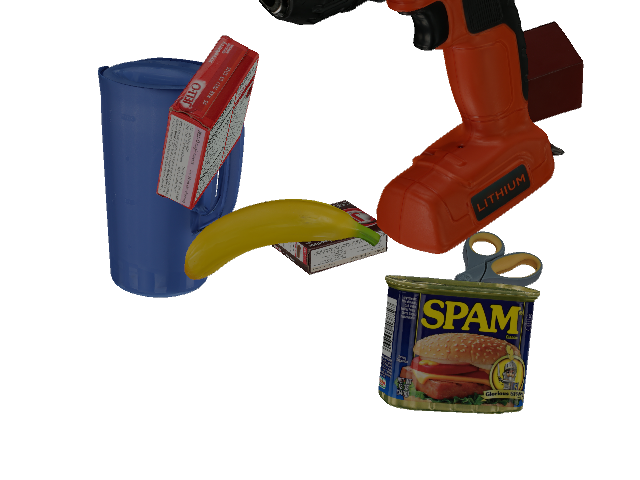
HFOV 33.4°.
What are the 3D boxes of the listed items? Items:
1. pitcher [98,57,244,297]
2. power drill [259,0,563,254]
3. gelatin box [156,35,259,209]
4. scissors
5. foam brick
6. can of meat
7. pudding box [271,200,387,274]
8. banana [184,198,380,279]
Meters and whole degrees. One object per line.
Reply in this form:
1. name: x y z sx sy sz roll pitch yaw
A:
1. pitcher: -0.161 -0.064 1.131 0.145 0.243 0.149 0 23 -10
2. power drill: 0.055 -0.089 0.524 0.184 0.187 0.057 -31 40 -28
3. gelatin box: -0.073 -0.074 0.678 0.030 0.073 0.089 26 -35 4
4. scissors: 0.147 0.031 1.133 0.201 0.016 0.096 -9 41 -29
5. foam brick: 0.157 -0.125 0.829 0.078 0.051 0.053 -18 -37 -4
6. can of meat: 0.092 0.070 0.721 0.102 0.084 0.057 5 3 -13
7. pudding box: 0.010 -0.005 1.260 0.113 0.039 0.090 -18 31 -27
8. banana: -0.051 -0.001 0.913 0.198 0.069 0.037 -9 37 30
